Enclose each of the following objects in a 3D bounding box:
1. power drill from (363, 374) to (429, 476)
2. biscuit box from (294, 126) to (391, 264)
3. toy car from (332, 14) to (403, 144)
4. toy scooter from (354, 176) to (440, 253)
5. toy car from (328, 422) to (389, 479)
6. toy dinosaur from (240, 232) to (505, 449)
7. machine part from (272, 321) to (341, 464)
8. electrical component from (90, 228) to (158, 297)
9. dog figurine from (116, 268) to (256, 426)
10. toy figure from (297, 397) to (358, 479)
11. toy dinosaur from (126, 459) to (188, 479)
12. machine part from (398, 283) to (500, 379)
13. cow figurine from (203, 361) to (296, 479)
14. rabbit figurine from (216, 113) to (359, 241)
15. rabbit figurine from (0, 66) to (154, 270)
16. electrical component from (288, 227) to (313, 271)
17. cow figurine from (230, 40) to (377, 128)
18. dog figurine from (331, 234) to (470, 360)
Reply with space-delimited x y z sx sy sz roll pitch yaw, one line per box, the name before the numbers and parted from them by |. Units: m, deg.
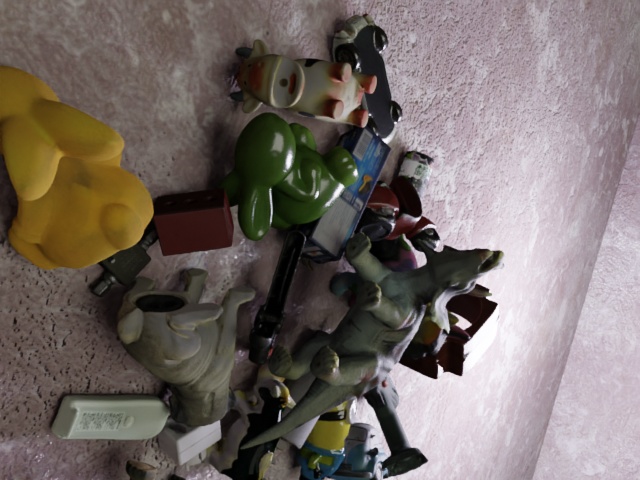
power drill | 0.106 0.295 0.942 0.086 0.207 0.231 -29 142 0
biscuit box | 0.030 -0.067 0.765 0.059 0.063 0.202 37 64 -24
toy car | 0.069 -0.227 0.791 0.073 0.056 0.201 -41 131 -25
toy scooter | 0.111 -0.056 0.860 0.184 0.075 0.135 14 52 -34
toy car | 0.077 0.395 1.005 0.161 0.109 0.103 30 61 -60
toy dinosaur | 0.067 0.134 0.728 0.192 0.131 0.404 29 105 -37
machine part | -0.019 0.231 0.842 0.243 0.079 0.079 -55 139 -19
electrical component | -0.214 0.013 0.567 0.094 0.021 0.063 -52 137 -22
dog figurine | -0.160 0.145 0.604 0.172 0.121 0.190 -7 111 -47
toy figure | 0.006 0.327 0.906 0.089 0.082 0.180 16 99 -28
toy dinosaur | -0.197 0.400 0.659 0.198 0.105 0.470 -57 150 -25
machine part | 0.204 0.147 0.978 0.201 0.201 0.087 -36 131 -37
cow figurine | -0.085 0.256 0.755 0.068 0.098 0.167 44 70 -43
rabbit figurine | -0.058 -0.086 0.646 0.159 0.121 0.170 -46 155 2
rabbit figurine | -0.226 -0.061 0.443 0.122 0.162 0.173 -36 113 -21
electrical component | -0.001 -0.004 0.803 0.102 0.045 0.078 -40 103 -38
cow figurine | -0.022 -0.189 0.660 0.195 0.127 0.085 -16 117 -62
dog figurine | 0.145 0.086 0.871 0.191 0.219 0.108 -57 143 -17
